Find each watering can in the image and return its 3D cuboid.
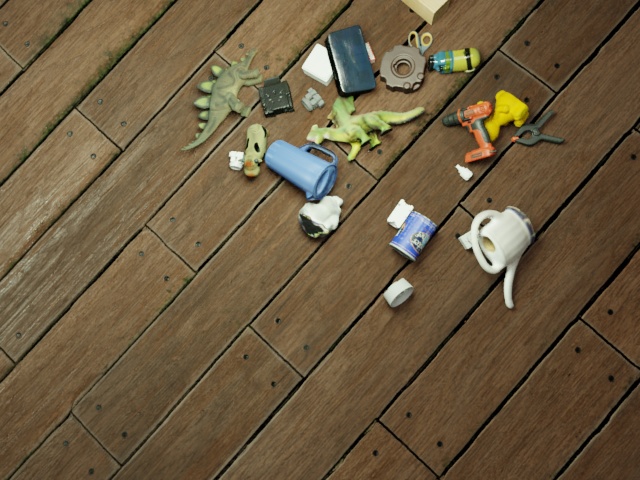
[{"bbox_3d":[0.619,0.038,1.706,0.226,0.104,0.344,-36,108,-16],"label":"watering can"}]

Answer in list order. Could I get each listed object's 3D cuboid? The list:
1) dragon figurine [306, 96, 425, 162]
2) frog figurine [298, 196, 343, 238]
[{"bbox_3d":[0.140,-0.435,1.828,0.412,0.120,0.245,-32,73,-9],"label":"dragon figurine"},{"bbox_3d":[0.005,-0.091,1.799,0.138,0.119,0.163,23,50,15],"label":"frog figurine"}]
